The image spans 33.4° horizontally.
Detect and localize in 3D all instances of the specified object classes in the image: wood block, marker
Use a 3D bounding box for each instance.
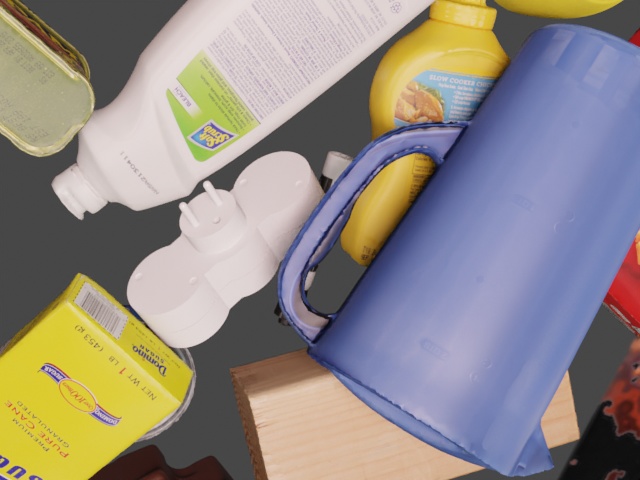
[{"bbox_3d":[0.054,0.110,0.712,0.206,0.090,0.091,-14,98,-11],"label":"wood block"},{"bbox_3d":[-0.005,0.001,0.703,0.020,0.020,0.121,14,105,-20],"label":"marker"}]

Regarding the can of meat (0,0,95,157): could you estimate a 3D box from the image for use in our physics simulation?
[{"bbox_3d":[-0.173,-0.097,0.582,0.102,0.084,0.057,41,93,-24],"label":"can of meat"}]

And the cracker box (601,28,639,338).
[{"bbox_3d":[0.249,-0.054,0.729,0.214,0.072,0.164,-47,115,3],"label":"cracker box"}]

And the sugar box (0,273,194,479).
[{"bbox_3d":[-0.171,0.108,0.644,0.176,0.048,0.093,-41,104,18],"label":"sugar box"}]

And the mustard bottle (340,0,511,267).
[{"bbox_3d":[0.076,-0.075,0.677,0.096,0.058,0.192,4,108,-20],"label":"mustard bottle"}]

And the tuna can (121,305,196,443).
[{"bbox_3d":[-0.125,0.086,0.690,0.086,0.034,0.086,-5,110,-15],"label":"tuna can"}]

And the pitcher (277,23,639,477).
[{"bbox_3d":[0.099,-0.003,0.607,0.149,0.145,0.243,39,80,-42],"label":"pitcher"}]

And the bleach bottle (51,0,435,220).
[{"bbox_3d":[-0.056,-0.106,0.627,0.251,0.068,0.102,-38,115,2],"label":"bleach bottle"}]
